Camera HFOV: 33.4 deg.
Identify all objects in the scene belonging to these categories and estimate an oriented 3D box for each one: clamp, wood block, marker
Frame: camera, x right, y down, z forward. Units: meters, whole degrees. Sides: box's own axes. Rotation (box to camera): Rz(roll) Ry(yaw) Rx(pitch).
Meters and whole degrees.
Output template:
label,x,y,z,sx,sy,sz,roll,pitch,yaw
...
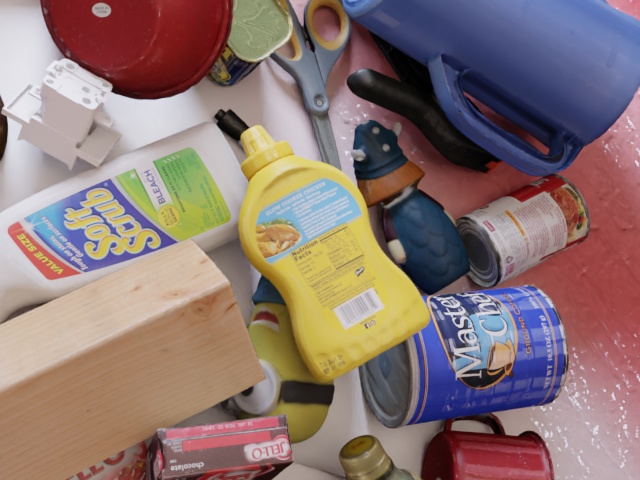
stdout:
label,x,y,z,sx,sy,sz,roll,pitch,yaw
clamp,0.093,-0.125,0.920,0.171,0.039,0.120,35,44,-26
wood block,-0.157,0.091,0.751,0.206,0.090,0.091,-26,119,-14
marker,-0.038,-0.066,0.883,0.121,0.020,0.020,40,71,-10

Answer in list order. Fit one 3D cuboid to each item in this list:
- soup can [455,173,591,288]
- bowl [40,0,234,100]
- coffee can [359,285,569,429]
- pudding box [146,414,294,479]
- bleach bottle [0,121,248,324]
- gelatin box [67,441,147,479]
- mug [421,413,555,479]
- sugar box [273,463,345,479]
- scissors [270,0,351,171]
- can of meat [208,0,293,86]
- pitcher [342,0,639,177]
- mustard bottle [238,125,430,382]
label,x,y,z,sx,sy,sz,roll,pitch,yaw
soup can,0.173,-0.008,0.926,0.102,0.069,0.068,-25,91,-21
bowl,-0.148,-0.176,0.787,0.162,0.162,0.055,53,28,-6
coffee can,0.114,0.093,0.870,0.140,0.103,0.103,-4,84,-21
pudding box,-0.074,0.155,0.750,0.090,0.114,0.039,-3,72,-16
bleach bottle,-0.173,0.003,0.802,0.250,0.068,0.102,-27,92,-19
gelatin box,-0.170,0.175,0.793,0.089,0.030,0.073,-22,90,-22
mug,0.132,0.190,0.877,0.081,0.093,0.117,8,50,-14
sugar box,-0.031,0.262,0.823,0.093,0.048,0.176,19,77,-16
scissors,0.010,-0.128,0.905,0.096,0.016,0.202,-27,88,-25
can of meat,-0.079,-0.179,0.850,0.057,0.084,0.102,-40,97,-21
pitcher,0.140,-0.170,0.883,0.242,0.149,0.145,24,116,-24
mustard bottle,-0.005,0.001,0.784,0.096,0.058,0.191,-28,84,-11
